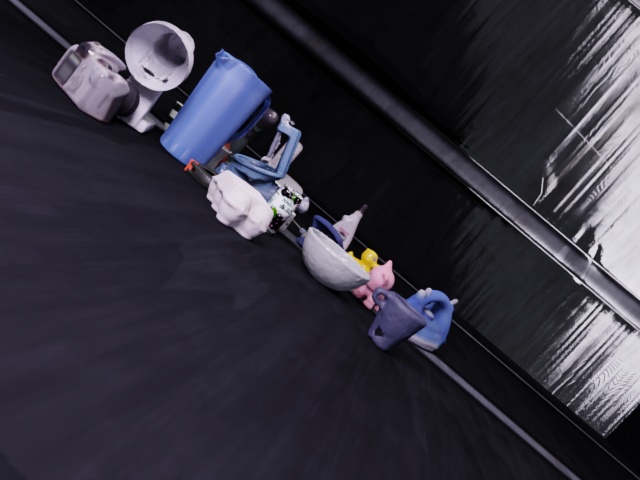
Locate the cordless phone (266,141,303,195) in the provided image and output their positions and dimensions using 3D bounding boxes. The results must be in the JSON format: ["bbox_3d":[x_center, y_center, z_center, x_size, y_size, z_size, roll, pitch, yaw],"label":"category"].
[{"bbox_3d":[-0.096,-0.202,1.728,0.148,0.185,0.094,40,7,-5],"label":"cordless phone"}]

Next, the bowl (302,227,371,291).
[{"bbox_3d":[0.020,0.053,1.186,0.167,0.074,0.167,40,7,-5],"label":"bowl"}]

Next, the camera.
[{"bbox_3d":[-0.377,-0.275,1.020,0.142,0.100,0.137,44,8,32],"label":"camera"}]

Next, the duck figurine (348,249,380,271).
[{"bbox_3d":[0.124,0.063,1.641,0.104,0.086,0.078,41,7,6],"label":"duck figurine"}]

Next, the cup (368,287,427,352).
[{"bbox_3d":[0.123,0.148,1.046,0.118,0.095,0.091,38,7,-17],"label":"cup"}]

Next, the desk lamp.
[{"bbox_3d":[-0.329,-0.325,1.124,0.118,0.213,0.203,38,7,-15],"label":"desk lamp"}]

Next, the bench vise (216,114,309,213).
[{"bbox_3d":[-0.098,-0.157,1.279,0.208,0.219,0.121,36,8,-33],"label":"bench vise"}]

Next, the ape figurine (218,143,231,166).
[{"bbox_3d":[-0.263,-0.244,1.485,0.076,0.092,0.077,38,7,-17],"label":"ape figurine"}]

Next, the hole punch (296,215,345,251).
[{"bbox_3d":[0.013,0.005,1.385,0.108,0.091,0.101,44,8,31],"label":"hole punch"}]

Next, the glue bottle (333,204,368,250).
[{"bbox_3d":[0.076,-0.034,1.638,0.078,0.173,0.037,39,7,-8],"label":"glue bottle"}]

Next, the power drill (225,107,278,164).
[{"bbox_3d":[-0.207,-0.297,1.635,0.076,0.208,0.229,37,7,-26],"label":"power drill"}]

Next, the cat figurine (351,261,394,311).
[{"bbox_3d":[0.139,0.102,1.335,0.067,0.117,0.128,43,7,23],"label":"cat figurine"}]

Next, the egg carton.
[{"bbox_3d":[-0.147,-0.065,1.048,0.108,0.069,0.150,36,8,-33],"label":"egg carton"}]

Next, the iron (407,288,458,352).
[{"bbox_3d":[0.250,0.173,1.384,0.118,0.141,0.259,45,8,35],"label":"iron"}]
